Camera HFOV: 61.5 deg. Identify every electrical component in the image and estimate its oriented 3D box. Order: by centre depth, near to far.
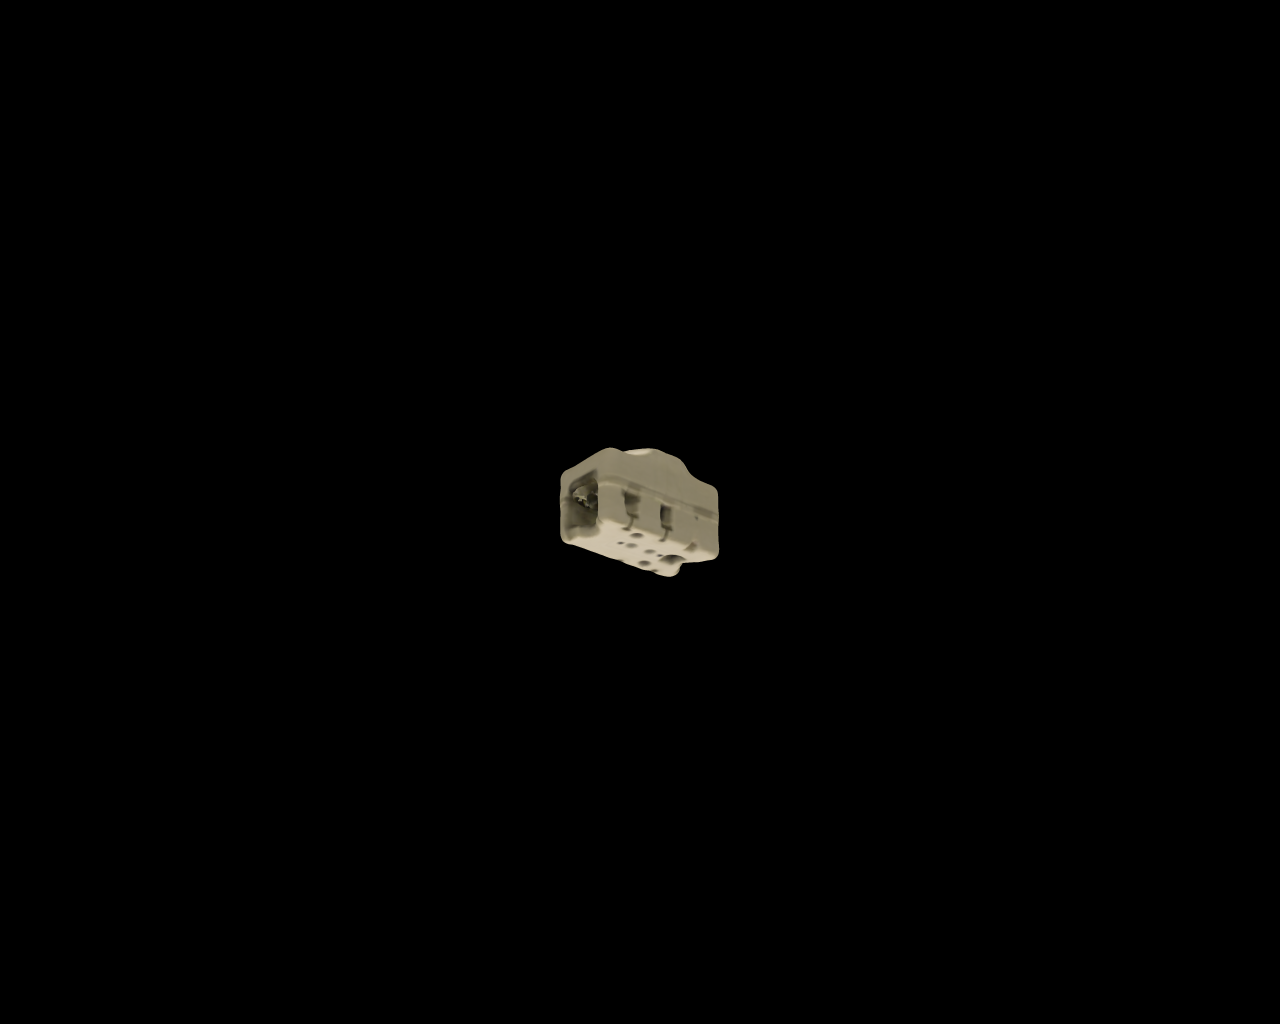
[{"bbox_3d":[0.001,-0.003,0.650,0.089,0.056,0.050,20,-32,-36],"label":"electrical component"}]
